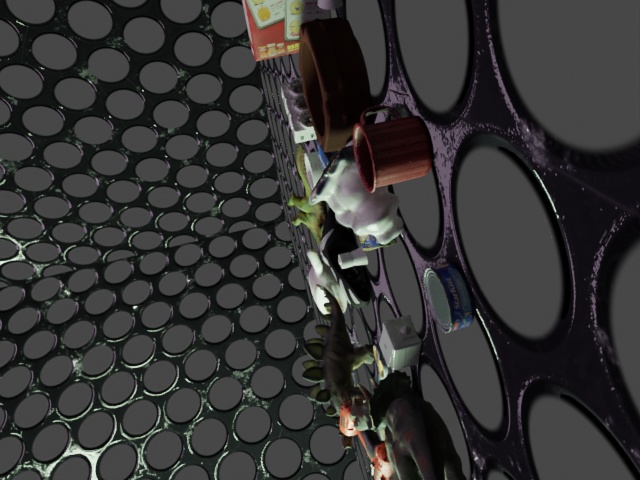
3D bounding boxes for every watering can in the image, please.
[{"bbox_3d":[0.014,0.134,1.673,0.228,0.104,0.341,-118,6,-64],"label":"watering can"}]

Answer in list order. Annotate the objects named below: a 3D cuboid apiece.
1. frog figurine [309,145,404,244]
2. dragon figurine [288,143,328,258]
[{"bbox_3d":[0.077,-0.076,0.851,0.135,0.159,0.125,-56,7,20],"label":"frog figurine"},{"bbox_3d":[0.005,-0.079,1.568,0.247,0.123,0.400,50,161,34],"label":"dragon figurine"}]
